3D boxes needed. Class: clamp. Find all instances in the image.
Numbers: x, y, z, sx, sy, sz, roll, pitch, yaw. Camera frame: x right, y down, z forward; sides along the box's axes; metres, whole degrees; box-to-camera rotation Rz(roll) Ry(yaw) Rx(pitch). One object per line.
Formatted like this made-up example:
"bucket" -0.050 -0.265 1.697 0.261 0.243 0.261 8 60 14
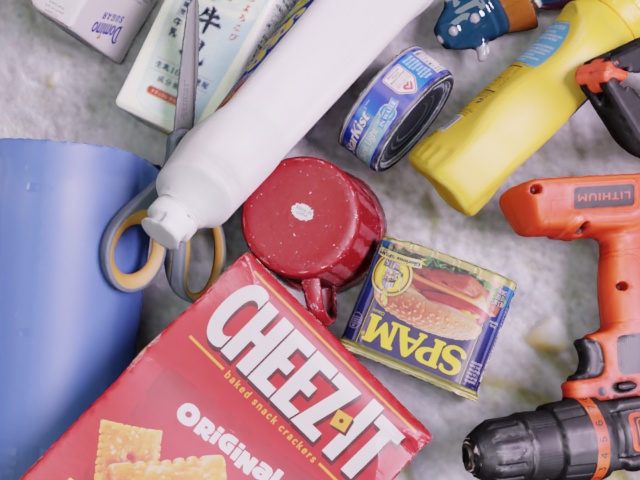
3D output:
"clamp" 0.236 -0.091 0.672 0.171 0.039 0.120 24 74 -30

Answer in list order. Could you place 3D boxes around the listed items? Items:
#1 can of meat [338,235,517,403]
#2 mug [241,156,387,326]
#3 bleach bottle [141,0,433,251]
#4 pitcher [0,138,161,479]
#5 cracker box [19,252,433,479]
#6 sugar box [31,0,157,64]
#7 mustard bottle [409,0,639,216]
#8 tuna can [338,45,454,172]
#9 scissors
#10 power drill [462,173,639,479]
"can of meat" 0.073 0.052 0.719 0.102 0.057 0.084 21 85 13
"mug" -0.005 0.001 0.728 0.093 0.081 0.117 -5 82 11
"bleach bottle" -0.024 -0.094 0.685 0.068 0.103 0.250 44 63 -13
"pitcher" -0.196 0.052 0.743 0.149 0.144 0.243 0 84 53
"cracker box" -0.063 0.138 0.656 0.164 0.072 0.213 45 86 -2
"sugar box" -0.135 -0.224 0.779 0.048 0.093 0.176 33 90 14
"mustard bottle" 0.146 -0.100 0.702 0.191 0.096 0.058 -44 96 3
"tuna can" 0.053 -0.088 0.726 0.034 0.086 0.086 40 92 12
"scissors" -0.107 -0.052 0.699 0.096 0.016 0.202 -15 104 -30
"power drill" 0.165 0.055 0.670 0.184 0.057 0.187 -5 81 -17
